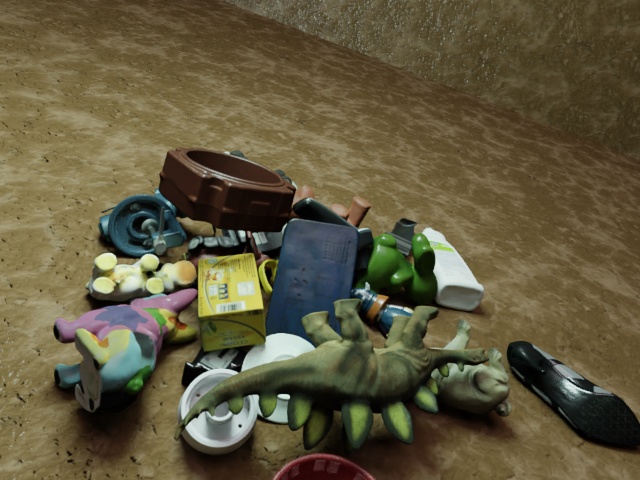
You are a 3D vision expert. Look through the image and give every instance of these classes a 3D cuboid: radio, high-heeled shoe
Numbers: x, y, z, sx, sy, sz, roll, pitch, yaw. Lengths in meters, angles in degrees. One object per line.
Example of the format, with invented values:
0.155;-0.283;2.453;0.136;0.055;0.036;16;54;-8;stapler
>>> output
-0.015;0.083;0.899;0.131;0.073;0.229;11;69;-4;radio
0.448;0.272;0.964;0.249;0.086;0.145;38;3;1;high-heeled shoe

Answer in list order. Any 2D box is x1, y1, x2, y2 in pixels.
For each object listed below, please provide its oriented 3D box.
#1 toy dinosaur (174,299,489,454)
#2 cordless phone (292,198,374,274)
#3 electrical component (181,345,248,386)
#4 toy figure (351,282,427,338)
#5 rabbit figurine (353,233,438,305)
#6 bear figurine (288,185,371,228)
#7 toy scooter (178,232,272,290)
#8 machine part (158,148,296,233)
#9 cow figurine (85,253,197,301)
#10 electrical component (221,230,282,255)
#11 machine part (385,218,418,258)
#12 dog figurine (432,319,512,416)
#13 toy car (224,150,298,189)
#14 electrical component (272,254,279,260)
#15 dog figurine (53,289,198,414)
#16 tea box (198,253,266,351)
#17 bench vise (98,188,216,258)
0.041;0.185;0.738;0.471;0.105;0.198;3;64;-21;toy dinosaur
-0.003;-0.003;1.022;0.184;0.147;0.089;35;46;-31;cordless phone
-0.148;0.181;0.819;0.075;0.047;0.119;23;33;9;electrical component
0.122;0.140;0.994;0.155;0.057;0.064;34;58;20;toy figure
0.167;0.059;1.078;0.170;0.159;0.121;26;20;-14;rabbit figurine
-0.005;-0.072;1.198;0.196;0.131;0.120;42;37;25;bear figurine
-0.165;0.025;0.968;0.184;0.135;0.075;-1;38;-23;toy scooter
-0.159;-0.091;0.936;0.201;0.087;0.202;2;22;-43;machine part
-0.296;0.070;0.895;0.167;0.098;0.068;3;67;-31;cow figurine
-0.130;-0.023;1.079;0.134;0.058;0.115;-11;76;-38;electrical component
0.191;-0.009;1.272;0.084;0.039;0.139;19;33;13;machine part
0.192;0.239;0.863;0.190;0.121;0.173;-22;44;-26;dog figurine
-0.145;-0.155;1.275;0.201;0.056;0.074;22;13;-28;toy car
-0.061;0.050;1.080;0.063;0.021;0.094;31;35;20;electrical component
-0.251;0.141;0.768;0.192;0.108;0.219;16;22;39;dog figurine
-0.142;0.092;0.848;0.098;0.068;0.170;-6;28;-8;tea box
-0.289;-0.031;0.992;0.224;0.128;0.241;-8;22;-22;bench vise
